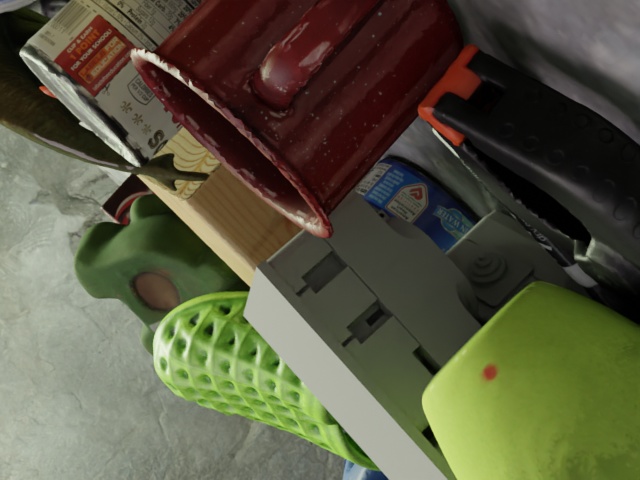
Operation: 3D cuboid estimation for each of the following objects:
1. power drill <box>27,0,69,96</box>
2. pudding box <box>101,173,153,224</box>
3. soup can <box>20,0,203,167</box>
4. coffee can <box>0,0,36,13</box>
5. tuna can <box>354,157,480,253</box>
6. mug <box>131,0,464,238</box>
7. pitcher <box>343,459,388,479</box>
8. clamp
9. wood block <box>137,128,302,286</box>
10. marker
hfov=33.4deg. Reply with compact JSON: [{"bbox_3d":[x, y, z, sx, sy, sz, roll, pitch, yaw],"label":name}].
[{"bbox_3d":[-0.215,-0.155,0.842,0.185,0.057,0.187,7,163,22],"label":"power drill"},{"bbox_3d":[-0.117,-0.037,0.920,0.090,0.113,0.039,42,175,2],"label":"pudding box"},{"bbox_3d":[-0.061,-0.088,0.428,0.068,0.102,0.068,41,172,7],"label":"soup can"},{"bbox_3d":[-0.161,-0.176,0.439,0.103,0.102,0.140,38,171,28],"label":"coffee can"},{"bbox_3d":[0.054,-0.004,0.564,0.086,0.033,0.086,41,172,7],"label":"tuna can"},{"bbox_3d":[-0.003,-0.062,0.361,0.093,0.081,0.117,42,172,-1],"label":"mug"},{"bbox_3d":[0.146,0.179,0.715,0.242,0.145,0.149,32,174,-16],"label":"pitcher"},{"bbox_3d":[0.106,0.004,0.351,0.171,0.039,0.120,41,169,7],"label":"clamp"},{"bbox_3d":[-0.004,0.001,0.662,0.206,0.090,0.090,48,170,-31],"label":"wood block"},{"bbox_3d":[0.091,-0.008,0.424,0.121,0.020,0.020,44,172,-17],"label":"marker"}]
